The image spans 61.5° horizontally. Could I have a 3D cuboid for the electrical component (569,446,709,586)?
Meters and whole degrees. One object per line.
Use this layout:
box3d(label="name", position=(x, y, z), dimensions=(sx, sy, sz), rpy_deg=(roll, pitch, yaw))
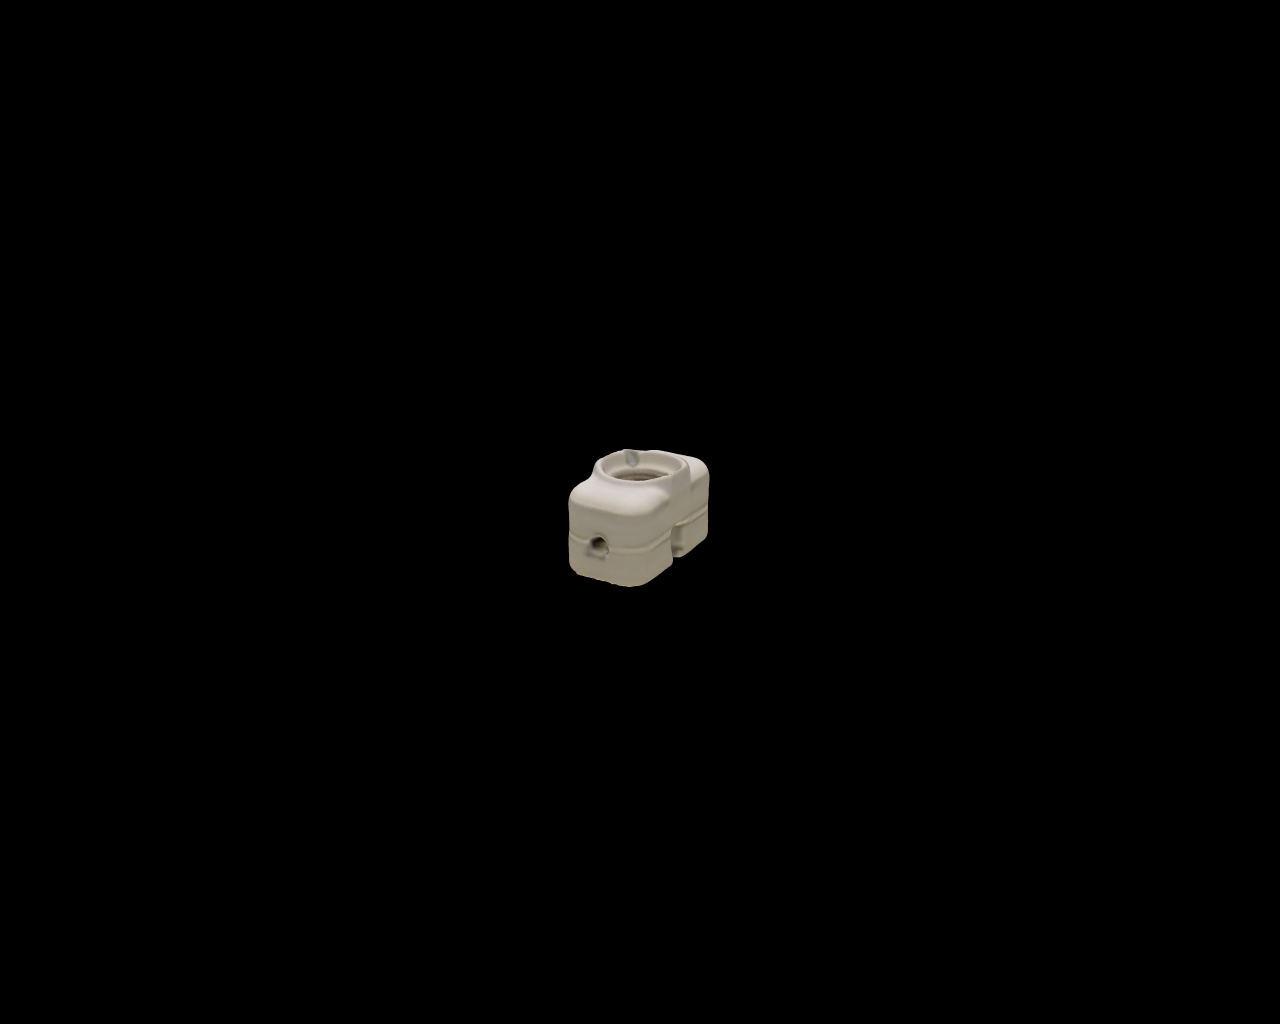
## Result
box3d(label="electrical component", position=(0.001, -0.003, 0.650), dimensions=(0.054, 0.059, 0.095), rpy_deg=(13, 26, 29))
